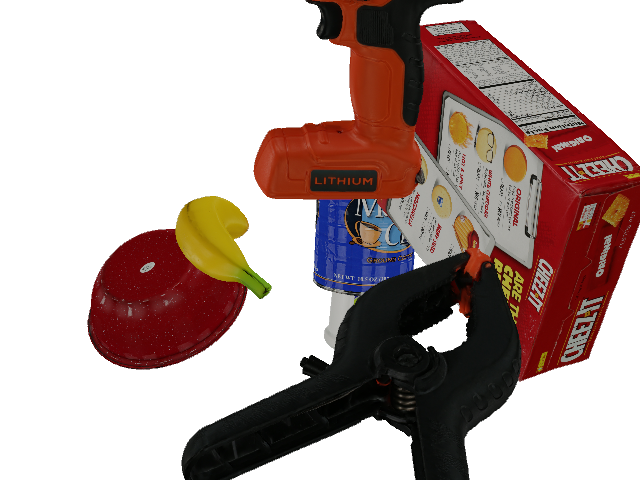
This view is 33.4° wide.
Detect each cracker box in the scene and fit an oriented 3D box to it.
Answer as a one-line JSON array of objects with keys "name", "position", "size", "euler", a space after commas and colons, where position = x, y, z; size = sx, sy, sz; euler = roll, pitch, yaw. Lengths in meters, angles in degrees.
[{"name": "cracker box", "position": [0.127, -0.035, 0.762], "size": [0.072, 0.164, 0.214], "euler": [-13, 44, -24]}]

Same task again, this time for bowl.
[{"name": "bowl", "position": [-0.152, 0.041, 0.999], "size": [0.162, 0.162, 0.055], "euler": [0, -43, 21]}]

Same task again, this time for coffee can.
[{"name": "coffee can", "position": [0.046, -0.026, 1.062], "size": [0.103, 0.140, 0.103], "euler": [2, 14, -1]}]

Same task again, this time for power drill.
[{"name": "power drill", "position": [0.004, -0.114, 0.629], "size": [0.184, 0.188, 0.057], "euler": [1, 37, -9]}]

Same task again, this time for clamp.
[{"name": "clamp", "position": [0.041, 0.067, 0.435], "size": [0.120, 0.039, 0.171], "euler": [32, 52, 22]}]

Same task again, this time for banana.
[{"name": "banana", "position": [-0.080, -0.003, 0.812], "size": [0.069, 0.037, 0.198], "euler": [45, 6, -17]}]

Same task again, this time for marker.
[{"name": "marker", "position": [0.036, 0.133, 0.946], "size": [0.121, 0.020, 0.020], "euler": [25, 7, 16]}]

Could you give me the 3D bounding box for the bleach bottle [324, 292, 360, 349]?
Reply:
[{"name": "bleach bottle", "position": [0.063, 0.008, 1.307], "size": [0.102, 0.251, 0.068], "euler": [-2, 16, -19]}]
